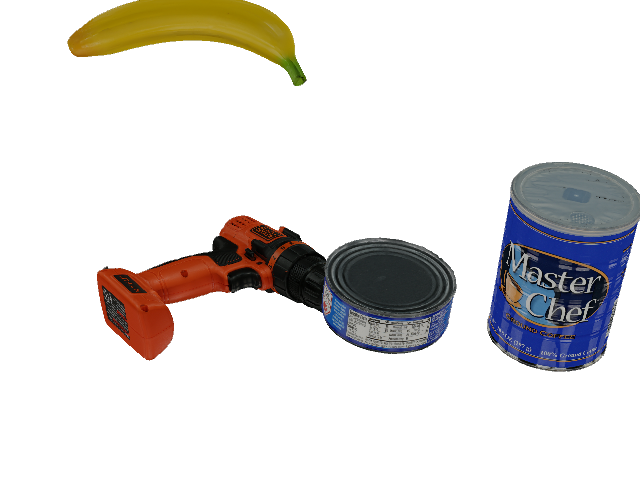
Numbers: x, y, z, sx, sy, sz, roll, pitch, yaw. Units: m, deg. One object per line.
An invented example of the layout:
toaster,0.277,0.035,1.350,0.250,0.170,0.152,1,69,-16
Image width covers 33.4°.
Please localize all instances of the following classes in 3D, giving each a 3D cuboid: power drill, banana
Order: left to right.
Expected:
banana,-0.106,-0.173,0.882,0.198,0.069,0.037,6,-34,1
power drill,-0.088,0.043,0.944,0.187,0.057,0.185,-18,26,-30

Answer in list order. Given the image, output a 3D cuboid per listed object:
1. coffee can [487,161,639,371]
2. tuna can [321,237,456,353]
coffee can,0.197,0.021,0.874,0.103,0.140,0.103,2,34,-2
tuna can,0.044,0.035,0.695,0.086,0.034,0.086,4,33,-3
